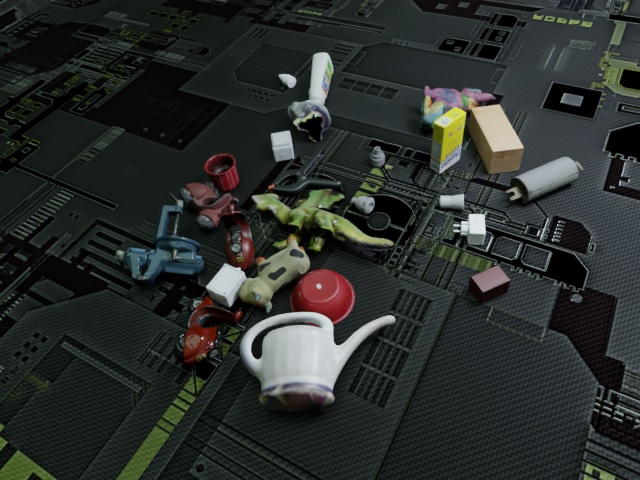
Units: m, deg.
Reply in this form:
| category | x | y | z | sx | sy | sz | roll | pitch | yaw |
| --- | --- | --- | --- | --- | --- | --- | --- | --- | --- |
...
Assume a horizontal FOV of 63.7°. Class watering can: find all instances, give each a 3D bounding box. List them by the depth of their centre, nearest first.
| category | x | y | z | sx | sy | sz | roll | pitch | yaw |
| --- | --- | --- | --- | --- | --- | --- | --- | --- | --- |
| watering can | -0.005 | 0.252 | 1.106 | 0.347 | 0.101 | 0.230 | -4 | 50 | 4 |

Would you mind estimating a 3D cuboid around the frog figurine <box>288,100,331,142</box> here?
| category | x | y | z | sx | sy | sz | roll | pitch | yaw |
| --- | --- | --- | --- | --- | --- | --- | --- | --- | --- |
| frog figurine | -0.038 | -0.411 | 1.682 | 0.137 | 0.120 | 0.163 | 14 | 34 | -24 |

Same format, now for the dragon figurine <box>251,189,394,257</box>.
| category | x | y | z | sx | sy | sz | roll | pitch | yaw |
| --- | --- | --- | --- | --- | --- | --- | --- | --- | --- |
| dragon figurine | 0.004 | -0.070 | 1.393 | 0.410 | 0.119 | 0.249 | 6 | 43 | 11 |
